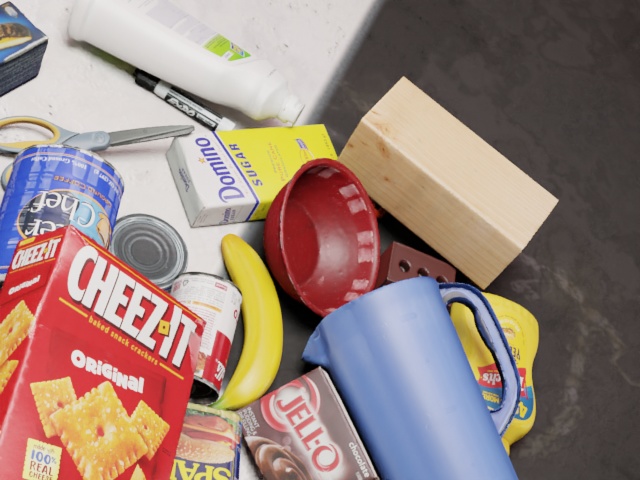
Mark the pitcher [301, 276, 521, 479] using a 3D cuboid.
[{"bbox_3d":[0.106,0.161,0.994,0.144,0.149,0.243,0,60,-54],"label":"pitcher"}]

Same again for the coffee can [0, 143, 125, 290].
[{"bbox_3d":[-0.235,0.001,0.933,0.102,0.103,0.140,18,57,-17],"label":"coffee can"}]

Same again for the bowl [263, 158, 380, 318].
[{"bbox_3d":[-0.007,0.001,1.065,0.161,0.055,0.162,12,75,-51],"label":"bowl"}]

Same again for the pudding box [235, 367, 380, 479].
[{"bbox_3d":[-0.012,0.183,0.949,0.090,0.039,0.113,-29,73,4],"label":"pudding box"}]

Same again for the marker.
[{"bbox_3d":[-0.146,-0.148,1.140,0.121,0.020,0.020,32,50,-6],"label":"marker"}]

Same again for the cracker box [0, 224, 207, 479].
[{"bbox_3d":[-0.179,0.121,0.808,0.164,0.072,0.213,42,46,-39],"label":"cracker box"}]

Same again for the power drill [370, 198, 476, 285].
[{"bbox_3d":[0.139,-0.051,1.203,0.187,0.057,0.184,35,53,1],"label":"power drill"}]

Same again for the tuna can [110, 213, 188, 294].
[{"bbox_3d":[-0.169,0.018,1.008,0.086,0.034,0.086,14,54,-20],"label":"tuna can"}]

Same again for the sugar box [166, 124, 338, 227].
[{"bbox_3d":[-0.063,-0.070,1.115,0.175,0.048,0.093,-7,62,-33],"label":"sugar box"}]

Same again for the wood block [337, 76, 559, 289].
[{"bbox_3d":[0.129,-0.058,1.110,0.206,0.090,0.090,39,54,5],"label":"wood block"}]

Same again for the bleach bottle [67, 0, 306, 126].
[{"bbox_3d":[-0.132,-0.192,1.125,0.251,0.068,0.102,30,33,0],"label":"bleach bottle"}]

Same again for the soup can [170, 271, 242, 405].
[{"bbox_3d":[-0.112,0.088,0.960,0.068,0.069,0.102,21,59,-15],"label":"soup can"}]

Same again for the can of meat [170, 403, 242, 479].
[{"bbox_3d":[-0.117,0.187,0.909,0.102,0.058,0.084,15,51,-19],"label":"can of meat"}]

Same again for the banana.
[{"bbox_3d":[-0.068,0.080,1.018,0.069,0.037,0.197,16,53,-18],"label":"banana"}]

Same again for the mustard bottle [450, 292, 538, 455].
[{"bbox_3d":[0.174,0.150,1.085,0.096,0.058,0.191,25,51,-19],"label":"mustard bottle"}]

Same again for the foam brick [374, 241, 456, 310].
[{"bbox_3d":[0.096,0.047,1.117,0.078,0.051,0.053,22,52,-13],"label":"foam brick"}]

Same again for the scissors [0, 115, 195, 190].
[{"bbox_3d":[-0.223,-0.080,1.035,0.201,0.016,0.096,4,64,-12],"label":"scissors"}]
